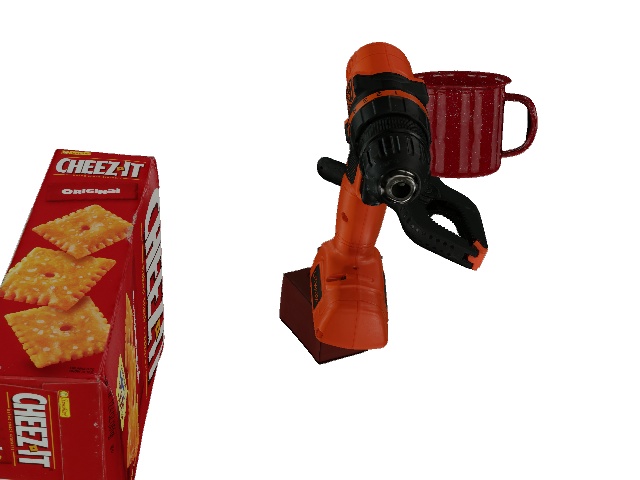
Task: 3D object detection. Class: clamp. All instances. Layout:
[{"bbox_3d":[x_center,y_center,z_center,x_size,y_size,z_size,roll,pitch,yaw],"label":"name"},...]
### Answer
[{"bbox_3d":[0.104,-0.045,1.196,0.164,0.210,0.036,-15,-37,-27],"label":"clamp"}]

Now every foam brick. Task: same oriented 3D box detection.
[{"bbox_3d":[0.005,0.063,0.945,0.052,0.051,0.078,-13,35,-27],"label":"foam brick"}]

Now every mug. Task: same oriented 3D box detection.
[{"bbox_3d":[0.131,-0.102,0.936,0.117,0.081,0.093,3,17,12],"label":"mug"}]

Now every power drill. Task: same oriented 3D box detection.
[{"bbox_3d":[0.035,-0.021,0.722,0.057,0.188,0.184,8,32,-5],"label":"power drill"}]

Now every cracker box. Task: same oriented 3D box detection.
[{"bbox_3d":[-0.135,0.070,0.614,0.072,0.164,0.213,4,34,-2],"label":"cracker box"}]
